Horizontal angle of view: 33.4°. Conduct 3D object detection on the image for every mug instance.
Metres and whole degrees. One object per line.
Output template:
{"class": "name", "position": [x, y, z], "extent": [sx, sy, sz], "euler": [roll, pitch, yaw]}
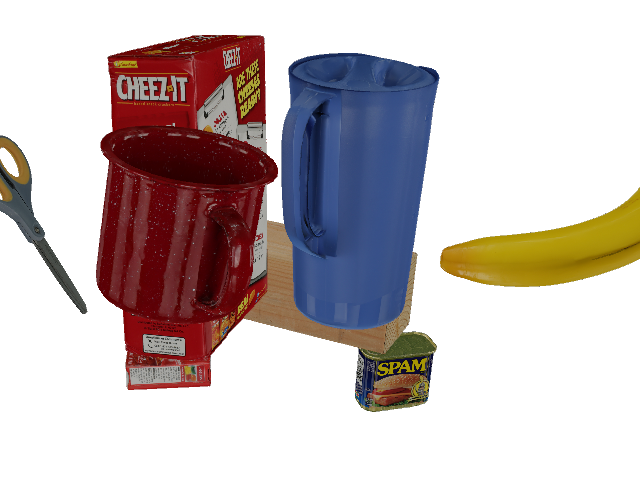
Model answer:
{"class": "mug", "position": [-0.068, -0.003, 0.560], "extent": [0.093, 0.081, 0.117], "euler": [-5, 27, -36]}

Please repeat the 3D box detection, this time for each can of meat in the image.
{"class": "can of meat", "position": [0.096, 0.172, 1.400], "extent": [0.102, 0.084, 0.057], "euler": [-4, 25, -18]}

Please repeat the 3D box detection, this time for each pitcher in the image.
{"class": "pitcher", "position": [0.026, -0.042, 0.977], "extent": [0.149, 0.243, 0.145], "euler": [-2, 24, -11]}

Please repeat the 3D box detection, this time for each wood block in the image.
{"class": "wood block", "position": [-0.008, 0.047, 1.181], "extent": [0.206, 0.091, 0.090], "euler": [13, 24, 19]}

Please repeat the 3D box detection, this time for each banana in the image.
{"class": "banana", "position": [0.178, -0.003, 0.725], "extent": [0.197, 0.037, 0.070], "euler": [-21, 34, -23]}

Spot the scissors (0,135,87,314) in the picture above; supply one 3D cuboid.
{"class": "scissors", "position": [-0.287, -0.025, 1.074], "extent": [0.016, 0.201, 0.096], "euler": [-25, 28, 25]}

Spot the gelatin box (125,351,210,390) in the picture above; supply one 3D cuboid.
{"class": "gelatin box", "position": [-0.135, 0.096, 0.957], "extent": [0.073, 0.030, 0.089], "euler": [-2, 28, -4]}

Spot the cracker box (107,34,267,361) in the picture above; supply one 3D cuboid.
{"class": "cracker box", "position": [-0.093, -0.039, 0.794], "extent": [0.072, 0.214, 0.164], "euler": [3, 16, 13]}
